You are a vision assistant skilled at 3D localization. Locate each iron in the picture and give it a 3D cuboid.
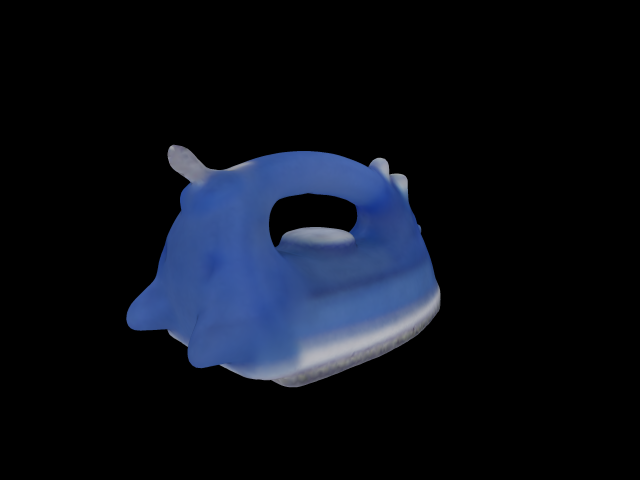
[{"bbox_3d":[0.004,0.001,0.400,0.259,0.141,0.118,-11,16,-41],"label":"iron"}]
